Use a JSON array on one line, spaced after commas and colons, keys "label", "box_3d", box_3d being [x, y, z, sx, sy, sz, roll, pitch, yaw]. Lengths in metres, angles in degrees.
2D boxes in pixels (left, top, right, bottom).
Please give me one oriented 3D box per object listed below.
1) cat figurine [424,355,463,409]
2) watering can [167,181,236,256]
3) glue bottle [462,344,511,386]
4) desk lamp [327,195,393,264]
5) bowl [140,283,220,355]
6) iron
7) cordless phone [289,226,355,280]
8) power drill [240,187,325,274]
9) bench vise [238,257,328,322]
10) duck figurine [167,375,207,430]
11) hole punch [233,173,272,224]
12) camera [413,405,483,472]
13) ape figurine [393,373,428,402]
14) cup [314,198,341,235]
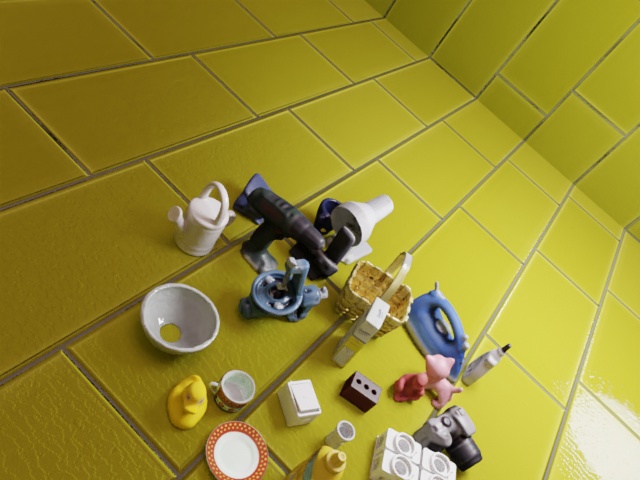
[{"label": "cat figurine", "box_3d": [0.309, 0.349, 1.461, 0.127, 0.117, 0.067, 49, 40, 14]}, {"label": "watering can", "box_3d": [-0.273, -0.054, 1.352, 0.101, 0.194, 0.173, 44, 39, 9]}, {"label": "glue bottle", "box_3d": [0.456, 0.328, 1.549, 0.037, 0.173, 0.078, 42, 39, 6]}, {"label": "desk lamp", "box_3d": [0.105, -0.036, 1.605, 0.118, 0.213, 0.204, 50, 41, 15]}, {"label": "bowl", "box_3d": [-0.301, 0.177, 1.200, 0.168, 0.074, 0.167, 21, 42, -20]}, {"label": "iron", "box_3d": [0.338, 0.245, 1.566, 0.119, 0.141, 0.258, -7, 56, -41]}, {"label": "cordless phone", "box_3d": [0.014, 0.005, 1.519, 0.147, 0.185, 0.094, 47, 40, 11]}, {"label": "power drill", "box_3d": [-0.108, -0.011, 1.424, 0.229, 0.208, 0.076, 47, 40, 11]}, {"label": "bench vise", "box_3d": [-0.066, 0.103, 1.336, 0.208, 0.219, 0.121, -17, 63, -45]}, {"label": "duck figurine", "box_3d": [-0.247, 0.303, 1.110, 0.078, 0.086, 0.104, 23, 41, -17]}, {"label": "hole punch", "box_3d": [-0.168, -0.115, 1.573, 0.101, 0.091, 0.109, 32, 39, -7]}, {"label": "camera", "box_3d": [0.320, 0.476, 1.359, 0.144, 0.100, 0.136, -10, 58, -42]}, {"label": "ape figurine", "box_3d": [0.229, 0.358, 1.413, 0.078, 0.092, 0.076, 36, 39, -2]}, {"label": "cup", "box_3d": [0.016, -0.056, 1.651, 0.091, 0.095, 0.118, 47, 40, 11]}]
